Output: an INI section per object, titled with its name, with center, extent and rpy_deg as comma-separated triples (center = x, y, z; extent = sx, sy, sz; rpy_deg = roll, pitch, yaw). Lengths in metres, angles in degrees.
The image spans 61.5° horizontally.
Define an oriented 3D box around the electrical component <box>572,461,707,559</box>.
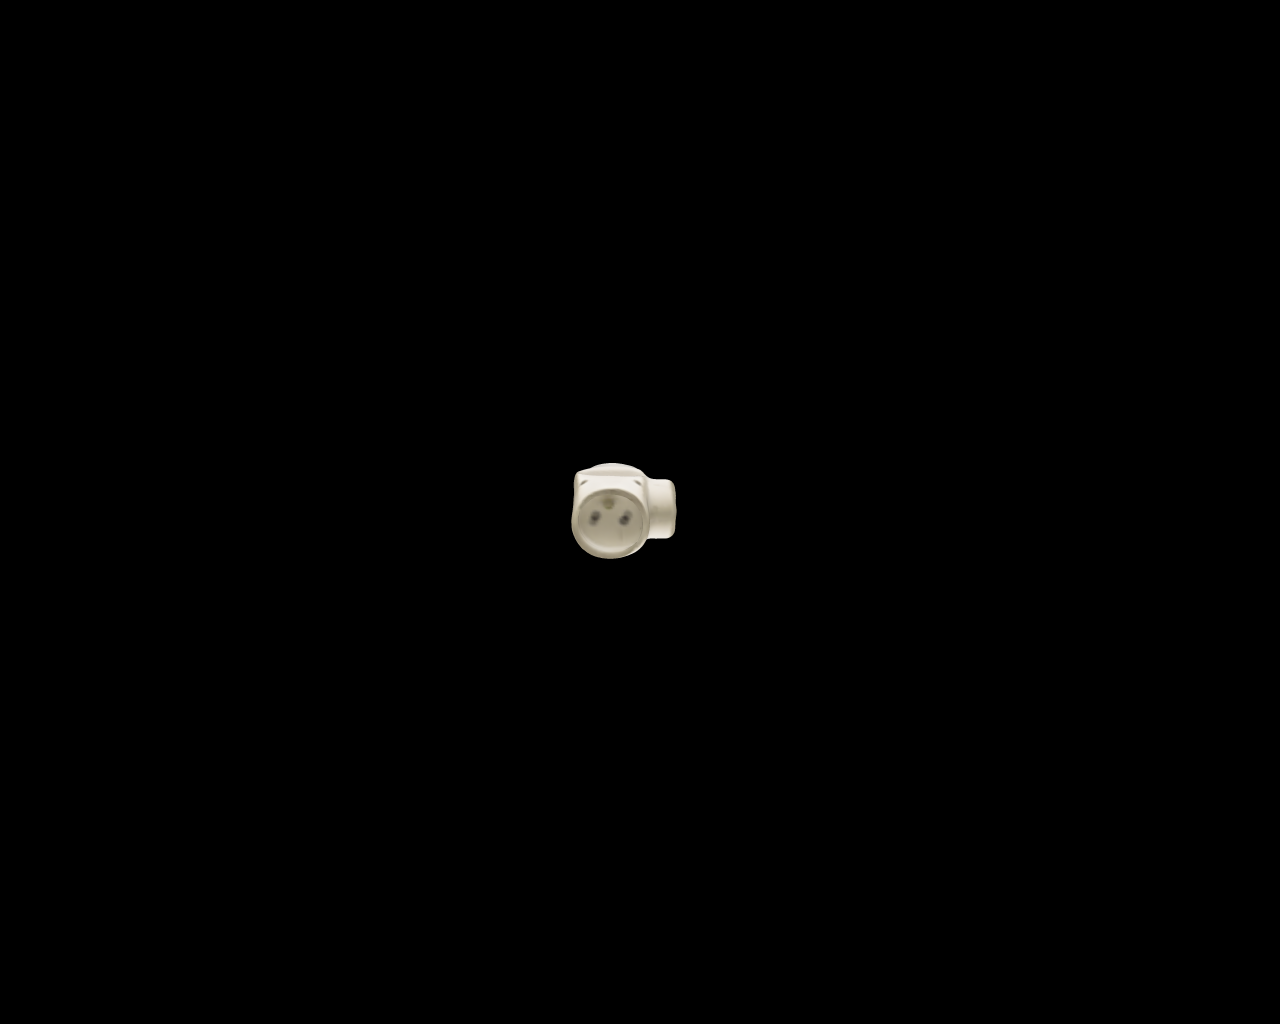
[electrical component]
center = 0.001, -0.003, 0.650
extent = 0.079, 0.043, 0.077
rpy_deg = 0, 13, 0
